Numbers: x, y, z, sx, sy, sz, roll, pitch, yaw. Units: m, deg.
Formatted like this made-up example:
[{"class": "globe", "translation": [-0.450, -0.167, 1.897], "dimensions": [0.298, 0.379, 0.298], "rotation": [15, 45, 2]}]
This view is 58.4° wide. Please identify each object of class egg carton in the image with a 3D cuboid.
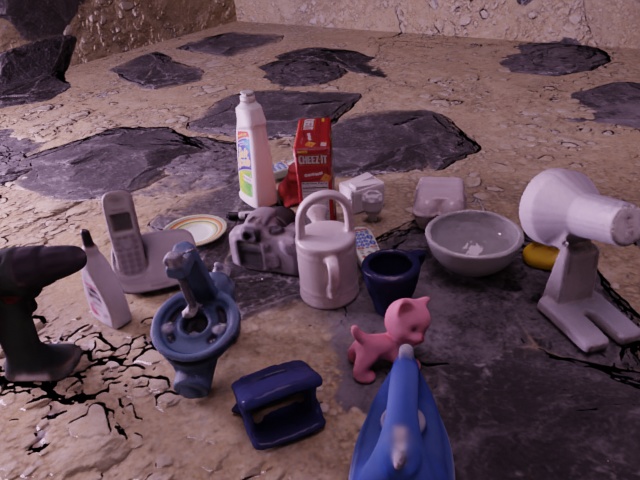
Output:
[{"class": "egg carton", "translation": [0.245, -0.077, 1.166], "dimensions": [0.107, 0.069, 0.150], "rotation": [3, 31, 11]}]

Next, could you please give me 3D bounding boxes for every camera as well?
[{"class": "camera", "translation": [-0.080, -0.015, 1.069], "dimensions": [0.142, 0.101, 0.137], "rotation": [9, 33, 21]}]

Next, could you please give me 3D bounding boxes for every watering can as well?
[{"class": "watering can", "translation": [0.006, 0.004, 0.936], "dimensions": [0.101, 0.194, 0.172], "rotation": [-20, 34, -24]}]

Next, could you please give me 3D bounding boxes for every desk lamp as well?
[{"class": "desk lamp", "translation": [0.390, 0.017, 0.848], "dimensions": [0.118, 0.214, 0.202], "rotation": [-12, 32, -13]}]

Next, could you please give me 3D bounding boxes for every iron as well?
[{"class": "iron", "translation": [0.093, 0.201, 0.645], "dimensions": [0.118, 0.141, 0.258], "rotation": [1, 31, 9]}]

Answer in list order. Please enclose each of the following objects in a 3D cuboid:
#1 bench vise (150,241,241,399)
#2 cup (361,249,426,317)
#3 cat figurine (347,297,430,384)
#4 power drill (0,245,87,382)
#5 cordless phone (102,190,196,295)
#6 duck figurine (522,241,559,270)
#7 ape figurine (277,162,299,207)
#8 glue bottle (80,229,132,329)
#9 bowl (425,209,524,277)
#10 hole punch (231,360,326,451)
[{"class": "bench vise", "translation": [-0.179, 0.080, 0.804], "dimensions": [0.121, 0.220, 0.207], "rotation": [-9, 31, -8]}, {"class": "cup", "translation": [0.122, 0.069, 0.909], "dimensions": [0.118, 0.095, 0.091], "rotation": [-24, 36, -30]}, {"class": "cat figurine", "translation": [0.100, 0.126, 0.794], "dimensions": [0.128, 0.118, 0.067], "rotation": [-11, 31, -11]}, {"class": "power drill", "translation": [-0.417, 0.100, 0.811], "dimensions": [0.229, 0.209, 0.075], "rotation": [-2, 31, 4]}, {"class": "cordless phone", "translation": [-0.295, -0.004, 0.994], "dimensions": [0.148, 0.185, 0.094], "rotation": [-13, 32, -14]}, {"class": "duck figurine", "translation": [0.411, 0.000, 1.000], "dimensions": [0.104, 0.086, 0.077], "rotation": [-2, 31, 4]}, {"class": "ape figurine", "translation": [-0.054, -0.127, 1.264], "dimensions": [0.077, 0.092, 0.076], "rotation": [5, 32, 15]}, {"class": "glue bottle", "translation": [-0.352, 0.057, 0.909], "dimensions": [0.077, 0.173, 0.037], "rotation": [17, 37, 32]}, {"class": "bowl", "translation": [0.267, 0.016, 1.001], "dimensions": [0.167, 0.075, 0.167], "rotation": [-3, 31, 2]}, {"class": "hole punch", "translation": [-0.057, 0.193, 0.726], "dimensions": [0.109, 0.091, 0.100], "rotation": [-15, 32, -18]}]
